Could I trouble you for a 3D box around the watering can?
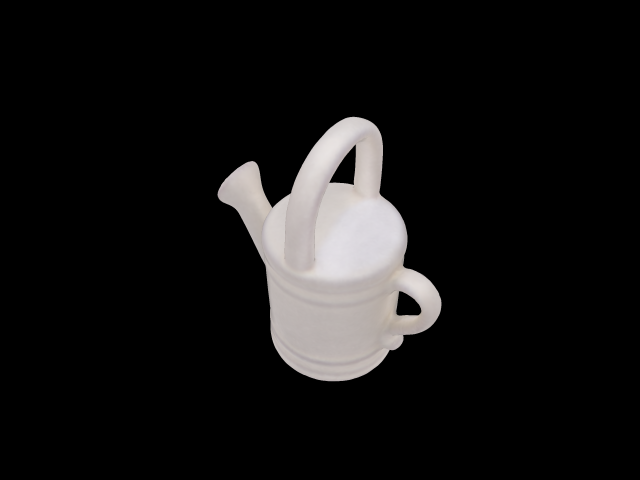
[{"bbox_3d":[0.002,0.003,0.399,0.172,0.194,0.101,10,46,11],"label":"watering can"}]
